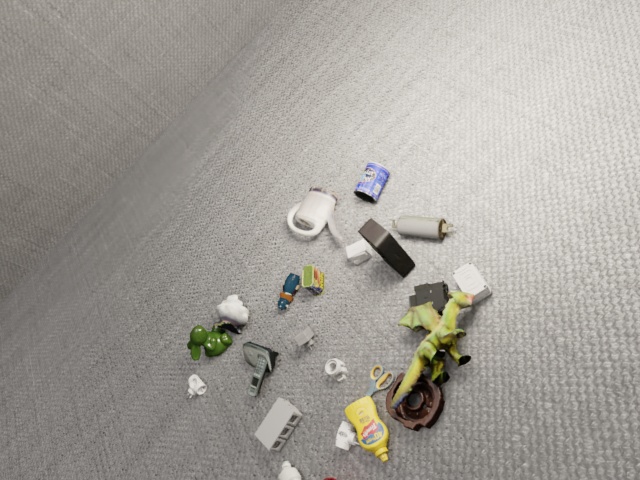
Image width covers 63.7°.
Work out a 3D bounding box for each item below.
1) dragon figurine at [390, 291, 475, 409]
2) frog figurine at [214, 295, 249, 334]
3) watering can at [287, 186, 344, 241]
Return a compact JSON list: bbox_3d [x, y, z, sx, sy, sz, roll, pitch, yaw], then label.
[{"bbox_3d":[0.327,0.310,1.601,0.409,0.120,0.247,-41,34,7],"label":"dragon figurine"},{"bbox_3d":[-0.361,0.292,2.144,0.137,0.120,0.163,9,53,4],"label":"frog figurine"},{"bbox_3d":[0.007,-0.108,2.146,0.349,0.102,0.227,15,72,42],"label":"watering can"}]
